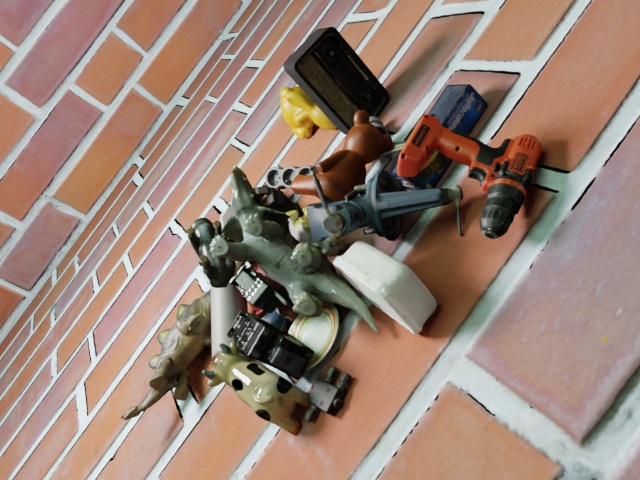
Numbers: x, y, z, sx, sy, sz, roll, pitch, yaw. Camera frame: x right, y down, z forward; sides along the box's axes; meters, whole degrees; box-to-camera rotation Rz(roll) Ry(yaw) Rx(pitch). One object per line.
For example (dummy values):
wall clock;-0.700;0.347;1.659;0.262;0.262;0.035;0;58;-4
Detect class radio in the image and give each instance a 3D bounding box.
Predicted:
radio;0.042;-0.346;1.187;0.131;0.229;0.073;-50;32;-3

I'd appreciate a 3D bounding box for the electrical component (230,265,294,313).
electrical component;-0.099;0.101;0.976;0.119;0.074;0.048;39;91;27

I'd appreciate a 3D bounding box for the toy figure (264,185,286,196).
toy figure;-0.113;-0.072;1.264;0.082;0.089;0.180;-62;20;15

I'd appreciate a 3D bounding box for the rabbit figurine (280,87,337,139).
rabbit figurine;-0.015;-0.334;1.348;0.122;0.162;0.173;-46;48;-11

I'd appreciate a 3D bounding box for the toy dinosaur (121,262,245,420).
toy dinosaur;-0.277;0.195;1.197;0.471;0.105;0.199;-51;25;-18

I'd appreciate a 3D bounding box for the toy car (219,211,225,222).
toy car;-0.219;-0.044;1.396;0.202;0.056;0.073;-8;53;49

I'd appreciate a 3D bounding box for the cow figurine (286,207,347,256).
cow figurine;-0.003;-0.002;1.050;0.068;0.098;0.168;-18;26;-23

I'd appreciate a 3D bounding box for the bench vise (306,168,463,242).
bench vise;0.106;-0.055;0.874;0.241;0.223;0.128;-8;87;26

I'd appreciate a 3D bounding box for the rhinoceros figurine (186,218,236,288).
rhinoceros figurine;-0.223;0.017;1.107;0.073;0.111;0.190;-25;46;-13

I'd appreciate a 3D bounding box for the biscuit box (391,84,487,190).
biscuit box;0.213;-0.182;0.958;0.202;0.059;0.063;-57;30;-5

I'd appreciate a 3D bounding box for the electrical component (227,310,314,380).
electrical component;-0.080;0.177;0.900;0.134;0.114;0.058;19;80;60

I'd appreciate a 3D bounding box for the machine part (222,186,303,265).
machine part;-0.118;-0.027;1.145;0.179;0.179;0.056;-41;34;20

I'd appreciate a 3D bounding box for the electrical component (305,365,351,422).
electrical component;0.011;0.246;0.842;0.063;0.021;0.094;13;69;56

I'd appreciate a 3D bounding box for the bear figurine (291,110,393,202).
bear figurine;0.050;-0.155;1.094;0.132;0.120;0.196;-3;55;56

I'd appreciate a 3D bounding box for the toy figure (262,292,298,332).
toy figure;-0.075;0.146;1.019;0.064;0.057;0.154;38;86;15

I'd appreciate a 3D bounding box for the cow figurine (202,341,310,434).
cow figurine;-0.115;0.243;0.912;0.195;0.127;0.085;15;69;54

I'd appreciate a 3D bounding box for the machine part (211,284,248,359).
machine part;-0.184;0.163;1.096;0.079;0.079;0.243;-33;50;30

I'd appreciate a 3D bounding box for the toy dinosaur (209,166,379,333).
toy dinosaur;-0.048;0.037;0.956;0.405;0.192;0.131;40;104;15

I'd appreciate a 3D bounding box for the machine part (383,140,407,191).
machine part;0.149;-0.138;1.024;0.084;0.039;0.139;-3;55;42
